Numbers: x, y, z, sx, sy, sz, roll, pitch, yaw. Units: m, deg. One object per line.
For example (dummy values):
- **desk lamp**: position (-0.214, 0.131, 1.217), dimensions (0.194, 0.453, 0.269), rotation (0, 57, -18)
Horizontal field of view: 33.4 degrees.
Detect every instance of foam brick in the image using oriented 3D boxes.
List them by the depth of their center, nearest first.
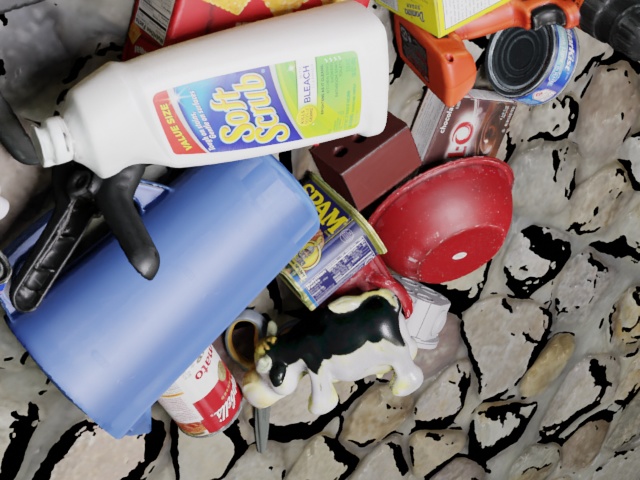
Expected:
- **foam brick**: position (0.042, -0.074, 0.950), dimensions (0.078, 0.053, 0.051), rotation (-38, 135, -11)

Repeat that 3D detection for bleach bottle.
- **bleach bottle**: position (-0.074, -0.092, 0.743), dimensions (0.250, 0.068, 0.102), rotation (-19, 131, -22)

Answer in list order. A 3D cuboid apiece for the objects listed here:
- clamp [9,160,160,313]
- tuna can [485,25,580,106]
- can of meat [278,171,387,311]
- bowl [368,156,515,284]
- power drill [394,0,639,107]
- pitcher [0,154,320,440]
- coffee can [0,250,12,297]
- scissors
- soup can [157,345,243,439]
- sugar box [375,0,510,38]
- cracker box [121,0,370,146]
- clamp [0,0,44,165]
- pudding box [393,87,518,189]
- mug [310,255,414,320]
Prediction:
- **clamp**: position (-0.153, -0.030, 0.759), dimensions (0.039, 0.120, 0.171), rotation (51, 42, -54)
- **tuna can**: position (0.193, -0.168, 0.977), dimensions (0.033, 0.086, 0.086), rotation (9, 113, -39)
- **can of meat**: position (-0.006, 0.001, 0.930), dimensions (0.084, 0.102, 0.057), rotation (-41, 136, -5)
- **bowl**: position (0.123, -0.007, 1.016), dimensions (0.162, 0.055, 0.162), rotation (-18, 150, -11)
- **power drill**: position (0.171, -0.179, 0.897), dimensions (0.187, 0.185, 0.057), rotation (-23, 134, -12)
- **pitcher**: position (-0.125, 0.023, 0.844), dimensions (0.242, 0.145, 0.149), rotation (-44, 157, -10)
- **coffee can**: position (-0.292, 0.064, 0.752), dimensions (0.102, 0.103, 0.140), rotation (14, 109, -42)
- **scissors**: position (-0.037, 0.140, 1.035), dimensions (0.096, 0.016, 0.202), rotation (-8, 130, 8)
- **soup can**: position (-0.118, 0.121, 0.949), dimensions (0.068, 0.069, 0.102), rotation (-37, 135, -11)
- **sugar box**: position (0.138, -0.235, 0.885), dimensions (0.176, 0.093, 0.048), rotation (-28, 133, -19)
- **cracker box**: position (-0.045, -0.182, 0.795), dimensions (0.163, 0.072, 0.214), rotation (1, 118, -37)
- **clamp**: position (-0.241, -0.133, 0.703), dimensions (0.209, 0.036, 0.165), rotation (5, 113, -42)
- **pudding box**: position (0.126, -0.090, 1.013), dimensions (0.089, 0.039, 0.114), rotation (-1, 120, -37)
- **mug**: position (0.034, 0.046, 0.985), dimensions (0.093, 0.117, 0.081), rotation (-53, 134, -23)
